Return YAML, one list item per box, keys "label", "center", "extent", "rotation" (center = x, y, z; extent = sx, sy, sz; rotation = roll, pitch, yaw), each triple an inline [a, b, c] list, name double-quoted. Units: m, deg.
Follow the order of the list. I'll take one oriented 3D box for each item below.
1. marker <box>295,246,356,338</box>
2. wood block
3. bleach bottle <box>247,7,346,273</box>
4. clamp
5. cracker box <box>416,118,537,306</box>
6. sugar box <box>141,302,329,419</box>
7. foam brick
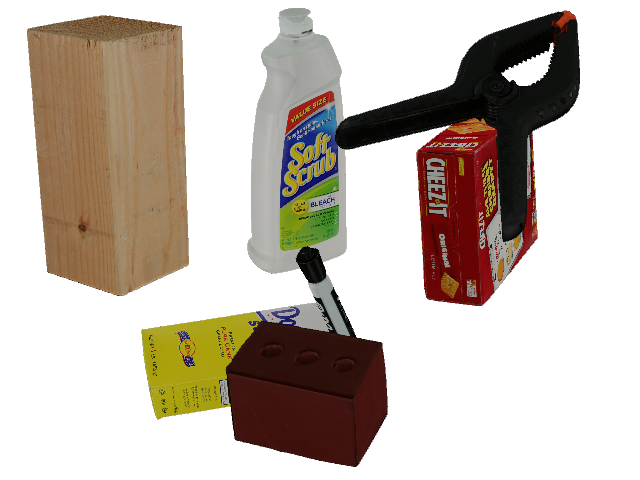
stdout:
- label: "marker"
  center: [0.008, 0.052, 0.834]
  extent: [0.020, 0.121, 0.020]
  rotation: [-15, 36, 11]
- label: "wood block"
  center: [-0.172, -0.072, 0.877]
  extent: [0.091, 0.206, 0.090]
  rotation: [15, 25, 31]
- label: "bleach bottle"
  center: [-0.026, -0.097, 1.033]
  extent: [0.102, 0.251, 0.068]
  rotation: [-14, 30, -21]
- label: "clamp"
  center: [0.138, -0.097, 0.807]
  extent: [0.165, 0.209, 0.036]
  rotation: [40, -22, 28]
- label: "cracker box"
  center: [0.172, -0.046, 1.151]
  extent: [0.072, 0.164, 0.213]
  rotation: [3, 20, 26]
- label: "sugar box"
  center: [-0.076, 0.111, 1.010]
  extent: [0.176, 0.048, 0.093]
  rotation: [-11, 35, -8]
- label: "foam brick"
  center: [-0.007, 0.086, 0.604]
  extent: [0.078, 0.051, 0.053]
  rotation: [8, 31, 19]
